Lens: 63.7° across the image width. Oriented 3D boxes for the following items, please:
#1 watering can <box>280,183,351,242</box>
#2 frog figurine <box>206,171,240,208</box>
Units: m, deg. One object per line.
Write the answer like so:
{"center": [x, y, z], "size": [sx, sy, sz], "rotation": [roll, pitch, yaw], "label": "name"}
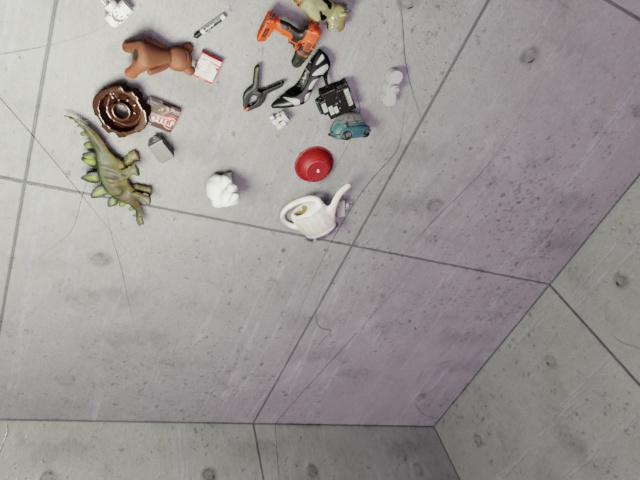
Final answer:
{"center": [0.006, -0.107, 2.131], "size": [0.345, 0.106, 0.220], "rotation": [-19, -49, 19], "label": "watering can"}
{"center": [-0.364, -0.175, 1.932], "size": [0.122, 0.135, 0.163], "rotation": [19, 29, -28], "label": "frog figurine"}
